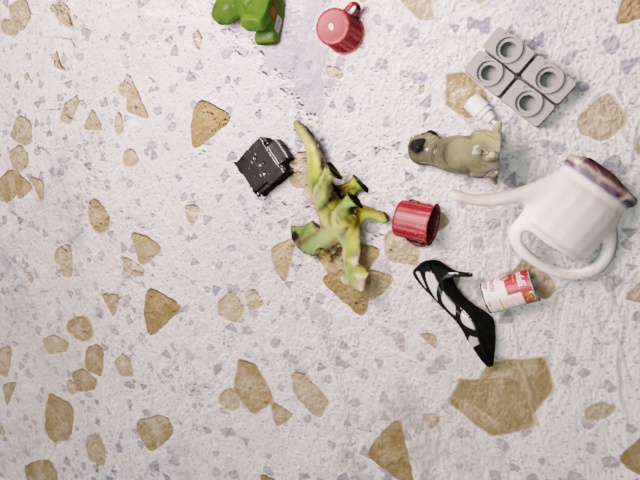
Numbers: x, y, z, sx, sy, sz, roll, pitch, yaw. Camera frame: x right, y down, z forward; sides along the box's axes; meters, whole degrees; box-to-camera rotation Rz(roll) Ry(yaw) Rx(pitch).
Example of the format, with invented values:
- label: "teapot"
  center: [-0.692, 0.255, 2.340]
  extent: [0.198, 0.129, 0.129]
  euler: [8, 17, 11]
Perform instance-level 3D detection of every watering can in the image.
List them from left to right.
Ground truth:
- label: "watering can"
  center: [0.435, -0.064, 0.971]
  extent: [0.346, 0.105, 0.222]
  euler: [32, 105, -10]

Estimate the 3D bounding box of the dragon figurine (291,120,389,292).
- label: "dragon figurine"
  center: [0.004, -0.061, 1.212]
  extent: [0.239, 0.123, 0.415]
  euler: [-48, 68, 30]
